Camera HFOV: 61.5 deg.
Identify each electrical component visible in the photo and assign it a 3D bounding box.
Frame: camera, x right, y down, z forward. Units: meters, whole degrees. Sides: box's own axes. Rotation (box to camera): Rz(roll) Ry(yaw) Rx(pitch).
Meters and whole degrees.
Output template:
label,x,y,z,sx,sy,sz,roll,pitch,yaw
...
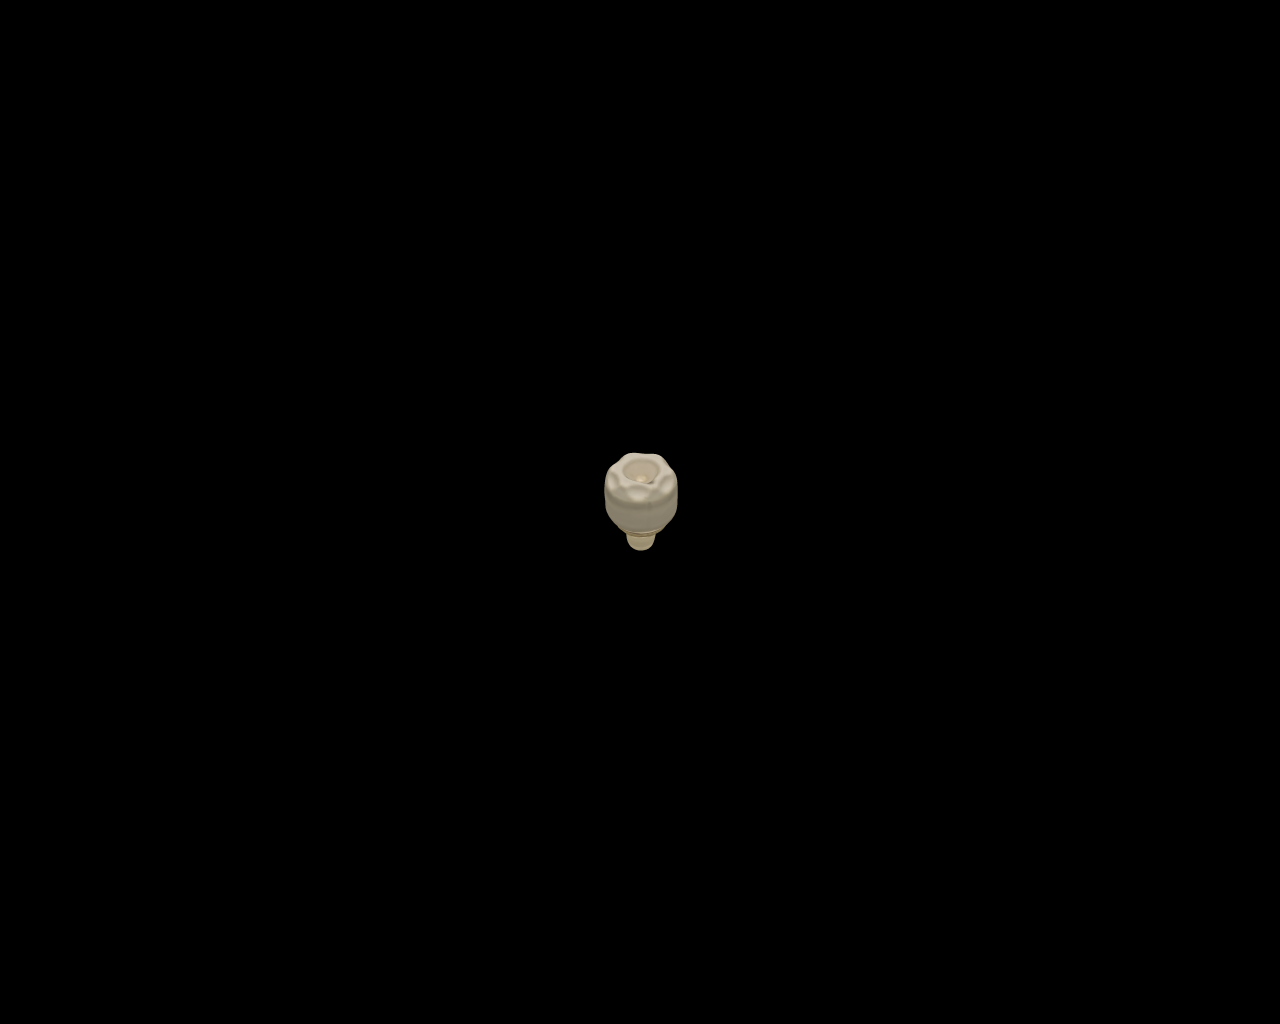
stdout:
label,x,y,z,sx,sy,sz,roll,pitch,yaw
electrical component,0.001,-0.003,0.650,0.043,0.062,0.043,0,40,0
